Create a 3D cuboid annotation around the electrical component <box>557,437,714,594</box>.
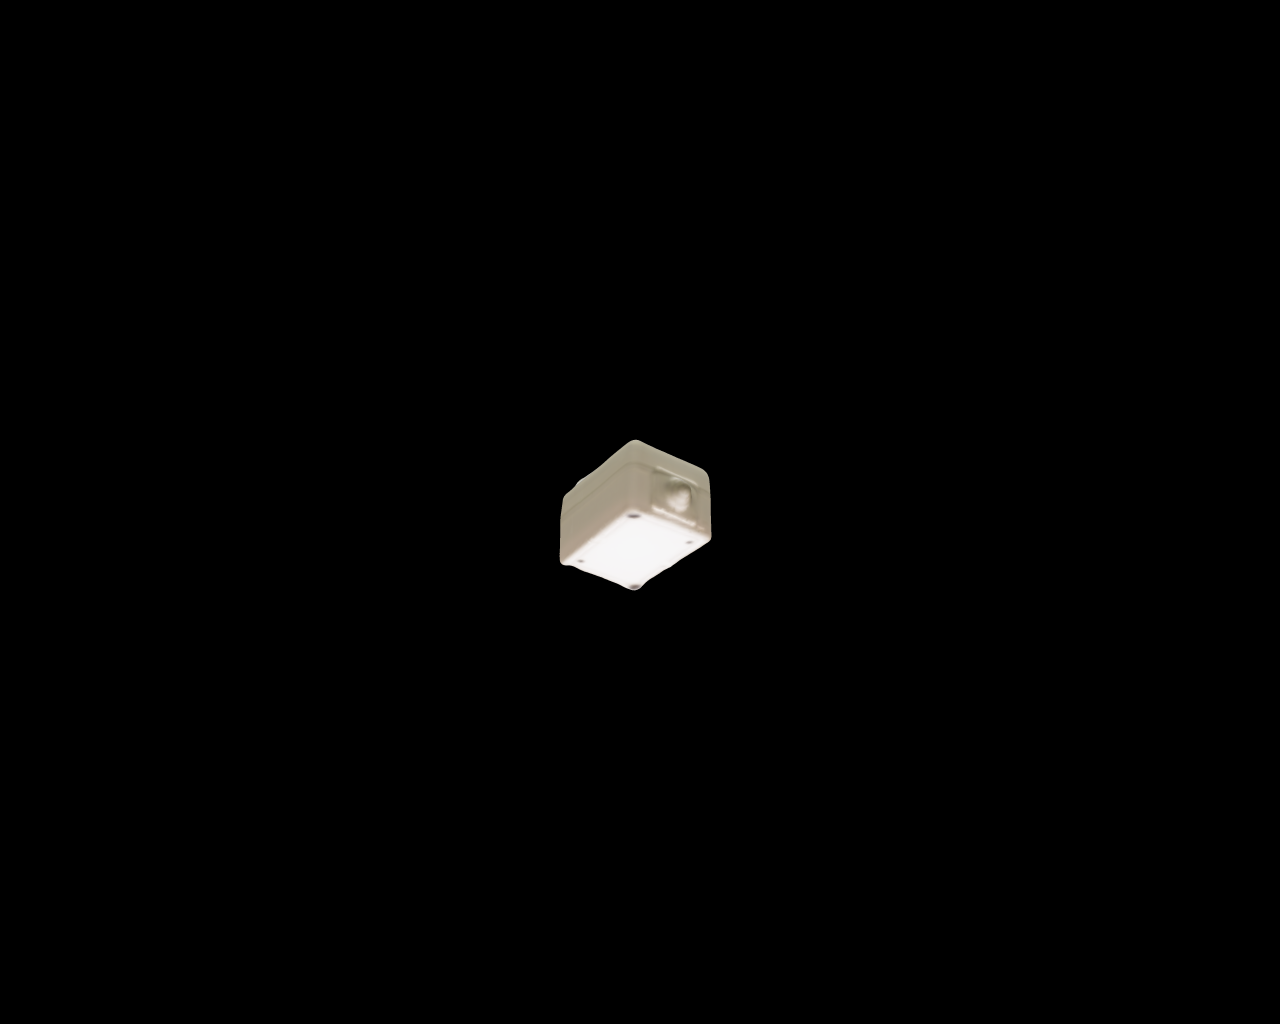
[{"bbox_3d":[0.001,-0.003,0.650,0.062,0.061,0.096,22,-39,-30],"label":"electrical component"}]
